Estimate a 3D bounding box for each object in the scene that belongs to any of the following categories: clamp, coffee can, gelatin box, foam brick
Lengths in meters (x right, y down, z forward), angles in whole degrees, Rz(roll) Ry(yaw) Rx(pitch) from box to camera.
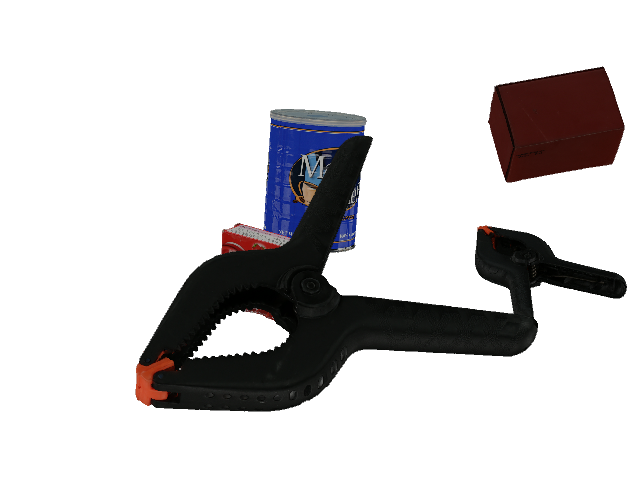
[{"bbox_3d":[-0.009,0.025,0.575,0.209,0.165,0.036,-19,-32,-23],"label":"clamp"},{"bbox_3d":[0.218,0.029,1.063,0.120,0.039,0.171,-8,32,-15],"label":"clamp"},{"bbox_3d":[-0.007,-0.066,1.148,0.103,0.140,0.103,4,12,-1],"label":"coffee can"},{"bbox_3d":[-0.049,0.031,0.964,0.089,0.073,0.030,15,22,28],"label":"gelatin box"},{"bbox_3d":[0.161,-0.079,0.735,0.078,0.051,0.053,-10,-25,-1],"label":"foam brick"}]
